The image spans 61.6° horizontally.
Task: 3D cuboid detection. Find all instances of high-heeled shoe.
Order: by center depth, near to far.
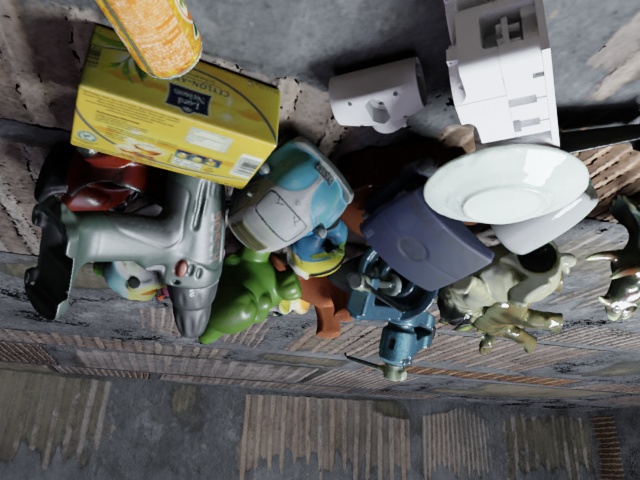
[{"bbox_3d":[0.098,0.080,0.916,0.249,0.086,0.145,9,157,-25],"label":"high-heeled shoe"}]

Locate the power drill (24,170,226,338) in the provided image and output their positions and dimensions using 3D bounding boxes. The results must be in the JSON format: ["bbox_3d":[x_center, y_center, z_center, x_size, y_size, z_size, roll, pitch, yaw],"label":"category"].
[{"bbox_3d":[-0.187,0.026,0.564,0.207,0.231,0.086,-4,-152,-44],"label":"power drill"}]

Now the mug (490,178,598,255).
[{"bbox_3d":[0.271,-0.036,0.631,0.109,0.081,0.107,20,143,-28],"label":"mug"}]

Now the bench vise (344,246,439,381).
[{"bbox_3d":[0.092,0.086,0.731,0.129,0.223,0.240,22,-177,30],"label":"bench vise"}]

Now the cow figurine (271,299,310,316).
[{"bbox_3d":[-0.100,0.106,1.016,0.098,0.068,0.167,-10,151,41],"label":"cow figurine"}]

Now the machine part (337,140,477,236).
[{"bbox_3d":[0.103,-0.050,0.642,0.179,0.056,0.179,3,156,1],"label":"machine part"}]

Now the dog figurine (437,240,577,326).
[{"bbox_3d":[0.253,0.063,0.762,0.173,0.121,0.190,10,156,18],"label":"dog figurine"}]

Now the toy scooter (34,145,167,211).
[{"bbox_3d":[-0.230,-0.070,0.609,0.135,0.075,0.184,19,148,-39],"label":"toy scooter"}]

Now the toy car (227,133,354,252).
[{"bbox_3d":[-0.052,-0.038,0.593,0.162,0.103,0.109,-19,117,48],"label":"toy car"}]

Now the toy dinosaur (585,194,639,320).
[{"bbox_3d":[0.488,-0.034,0.581,0.192,0.131,0.405,15,148,-28],"label":"toy dinosaur"}]

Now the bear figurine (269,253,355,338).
[{"bbox_3d":[-0.047,0.083,0.889,0.196,0.132,0.120,6,146,-24],"label":"bear figurine"}]

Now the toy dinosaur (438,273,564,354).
[{"bbox_3d":[0.313,0.103,0.930,0.199,0.105,0.470,4,147,6],"label":"toy dinosaur"}]

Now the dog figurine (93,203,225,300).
[{"bbox_3d":[-0.228,0.030,0.757,0.191,0.108,0.219,-27,175,-33],"label":"dog figurine"}]

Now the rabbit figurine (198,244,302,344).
[{"bbox_3d":[-0.124,0.076,0.763,0.159,0.121,0.170,-27,-170,13],"label":"rabbit figurine"}]

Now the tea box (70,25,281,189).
[{"bbox_3d":[-0.132,-0.114,0.496,0.169,0.068,0.098,15,152,-25],"label":"tea box"}]

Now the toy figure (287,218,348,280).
[{"bbox_3d":[-0.001,0.001,0.745,0.089,0.082,0.180,7,154,-5],"label":"toy figure"}]

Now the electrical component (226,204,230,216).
[{"bbox_3d":[-0.086,-0.039,0.729,0.094,0.021,0.063,-10,155,24],"label":"electrical component"}]

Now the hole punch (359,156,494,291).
[{"bbox_3d":[0.110,-0.011,0.561,0.116,0.092,0.142,18,154,-18],"label":"hole punch"}]

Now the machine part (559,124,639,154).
[{"bbox_3d":[0.250,-0.095,0.519,0.139,0.039,0.084,-7,-174,5],"label":"machine part"}]
